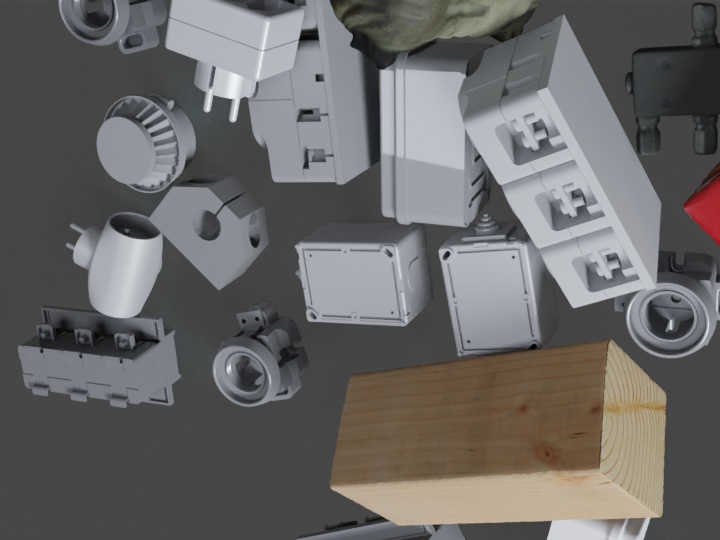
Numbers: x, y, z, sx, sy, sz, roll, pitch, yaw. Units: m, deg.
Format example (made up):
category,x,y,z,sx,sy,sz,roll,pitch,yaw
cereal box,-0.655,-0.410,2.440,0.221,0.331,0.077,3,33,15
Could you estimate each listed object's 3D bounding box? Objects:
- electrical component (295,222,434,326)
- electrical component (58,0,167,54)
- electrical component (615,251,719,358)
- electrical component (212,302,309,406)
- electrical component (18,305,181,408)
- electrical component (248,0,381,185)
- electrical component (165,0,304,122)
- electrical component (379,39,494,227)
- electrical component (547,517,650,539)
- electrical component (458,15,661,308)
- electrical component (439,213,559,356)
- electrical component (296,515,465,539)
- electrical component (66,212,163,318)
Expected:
category,x,y,z,sx,sy,sz,roll,pitch,yaw
electrical component,0.000,0.000,0.780,0.096,0.061,0.061,1,111,28
electrical component,-0.184,-0.197,0.791,0.058,0.057,0.078,-6,107,27
electrical component,0.203,0.022,0.697,0.078,0.057,0.058,4,111,24
electrical component,-0.080,0.072,0.849,0.058,0.057,0.078,-11,105,28
electrical component,-0.223,0.077,0.914,0.121,0.063,0.078,5,111,23
electrical component,-0.027,-0.160,0.704,0.060,0.105,0.186,2,110,24
electrical component,-0.079,-0.128,0.650,0.066,0.047,0.076,23,117,16
electrical component,0.051,-0.091,0.711,0.057,0.078,0.113,7,112,19
electrical component,0.167,0.207,0.775,0.057,0.078,0.113,19,117,20
electrical component,0.124,-0.062,0.657,0.062,0.089,0.150,-18,121,30
electrical component,0.097,0.005,0.737,0.062,0.061,0.096,-3,108,26
electrical component,0.020,0.231,0.861,0.121,0.063,0.078,-19,101,30
electrical component,-0.207,-0.012,0.882,0.079,0.044,0.077,27,119,13
